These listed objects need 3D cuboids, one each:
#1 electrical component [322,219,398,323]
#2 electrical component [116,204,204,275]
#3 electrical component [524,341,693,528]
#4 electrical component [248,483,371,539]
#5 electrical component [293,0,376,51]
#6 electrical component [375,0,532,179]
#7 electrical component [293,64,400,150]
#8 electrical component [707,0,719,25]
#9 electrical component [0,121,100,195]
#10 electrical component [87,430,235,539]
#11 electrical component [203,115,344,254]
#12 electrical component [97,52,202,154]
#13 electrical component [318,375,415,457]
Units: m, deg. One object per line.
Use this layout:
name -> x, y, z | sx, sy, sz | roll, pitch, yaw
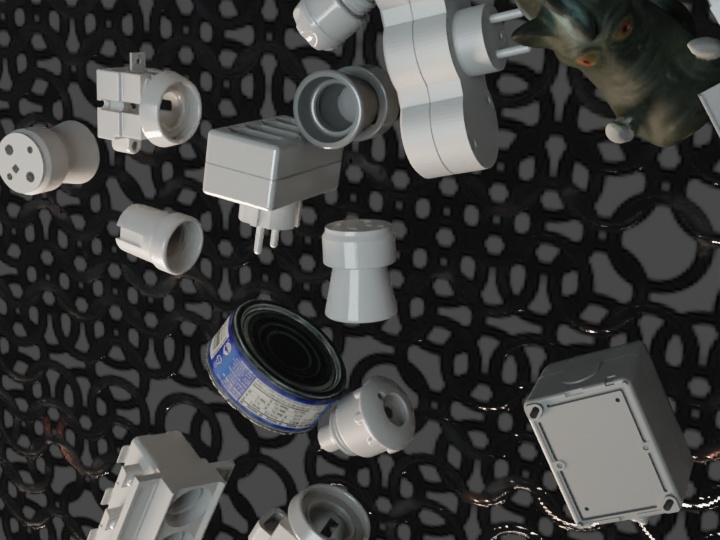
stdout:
electrical component -> 0.000, 0.000, 0.650 | 0.045, 0.045, 0.055 | 5, 105, 26
electrical component -> -0.134, -0.022, 0.717 | 0.046, 0.040, 0.040 | 19, 112, 28
electrical component -> 0.142, 0.095, 0.597 | 0.062, 0.061, 0.096 | -19, 102, 30
electrical component -> -0.028, 0.178, 0.706 | 0.078, 0.058, 0.057 | 39, 120, 13
electrical component -> -0.007, -0.155, 0.619 | 0.061, 0.035, 0.035 | -34, 87, 27
electrical component -> 0.056, -0.122, 0.583 | 0.074, 0.052, 0.138 | -7, 101, 28
electrical component -> -0.006, -0.095, 0.622 | 0.045, 0.055, 0.045 | 7, 107, 25
electrical component -> 0.186, -0.138, 0.511 | 0.048, 0.055, 0.066 | -31, 89, 30
electrical component -> -0.212, -0.077, 0.733 | 0.045, 0.055, 0.045 | 7, 107, 25
electrical component -> -0.148, 0.178, 0.762 | 0.063, 0.079, 0.121 | 44, 121, 36
electrical component -> -0.052, -0.047, 0.642 | 0.047, 0.083, 0.075 | 17, 110, 23
electrical component -> -0.136, -0.105, 0.692 | 0.055, 0.048, 0.066 | 13, 109, 32
electrical component -> 0.000, 0.097, 0.677 | 0.062, 0.048, 0.048 | -29, 89, 37
